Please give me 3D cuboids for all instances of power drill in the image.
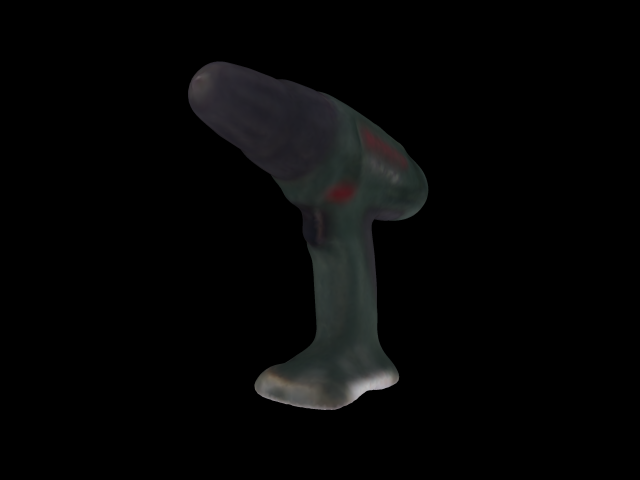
[{"bbox_3d":[0.004,0.001,0.400,0.075,0.208,0.230,2,3,36],"label":"power drill"}]
